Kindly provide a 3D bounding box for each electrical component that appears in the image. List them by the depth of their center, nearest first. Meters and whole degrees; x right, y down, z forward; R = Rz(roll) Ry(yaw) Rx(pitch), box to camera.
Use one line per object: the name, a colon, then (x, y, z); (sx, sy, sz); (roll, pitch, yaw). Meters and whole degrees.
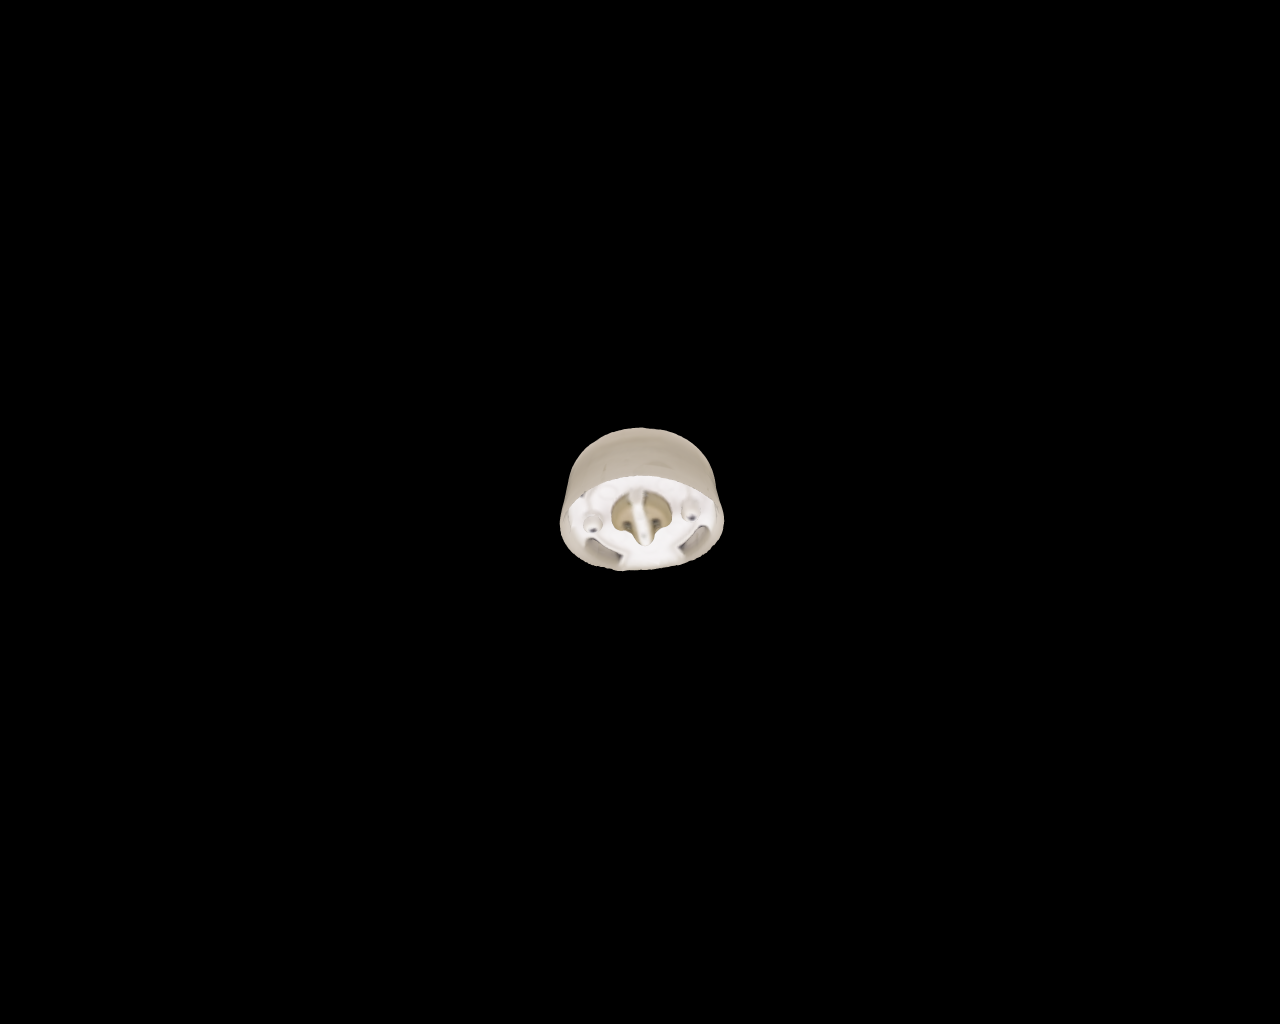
electrical component: (0.001, -0.003, 0.650); (0.099, 0.099, 0.064); (0, 41, 0)
